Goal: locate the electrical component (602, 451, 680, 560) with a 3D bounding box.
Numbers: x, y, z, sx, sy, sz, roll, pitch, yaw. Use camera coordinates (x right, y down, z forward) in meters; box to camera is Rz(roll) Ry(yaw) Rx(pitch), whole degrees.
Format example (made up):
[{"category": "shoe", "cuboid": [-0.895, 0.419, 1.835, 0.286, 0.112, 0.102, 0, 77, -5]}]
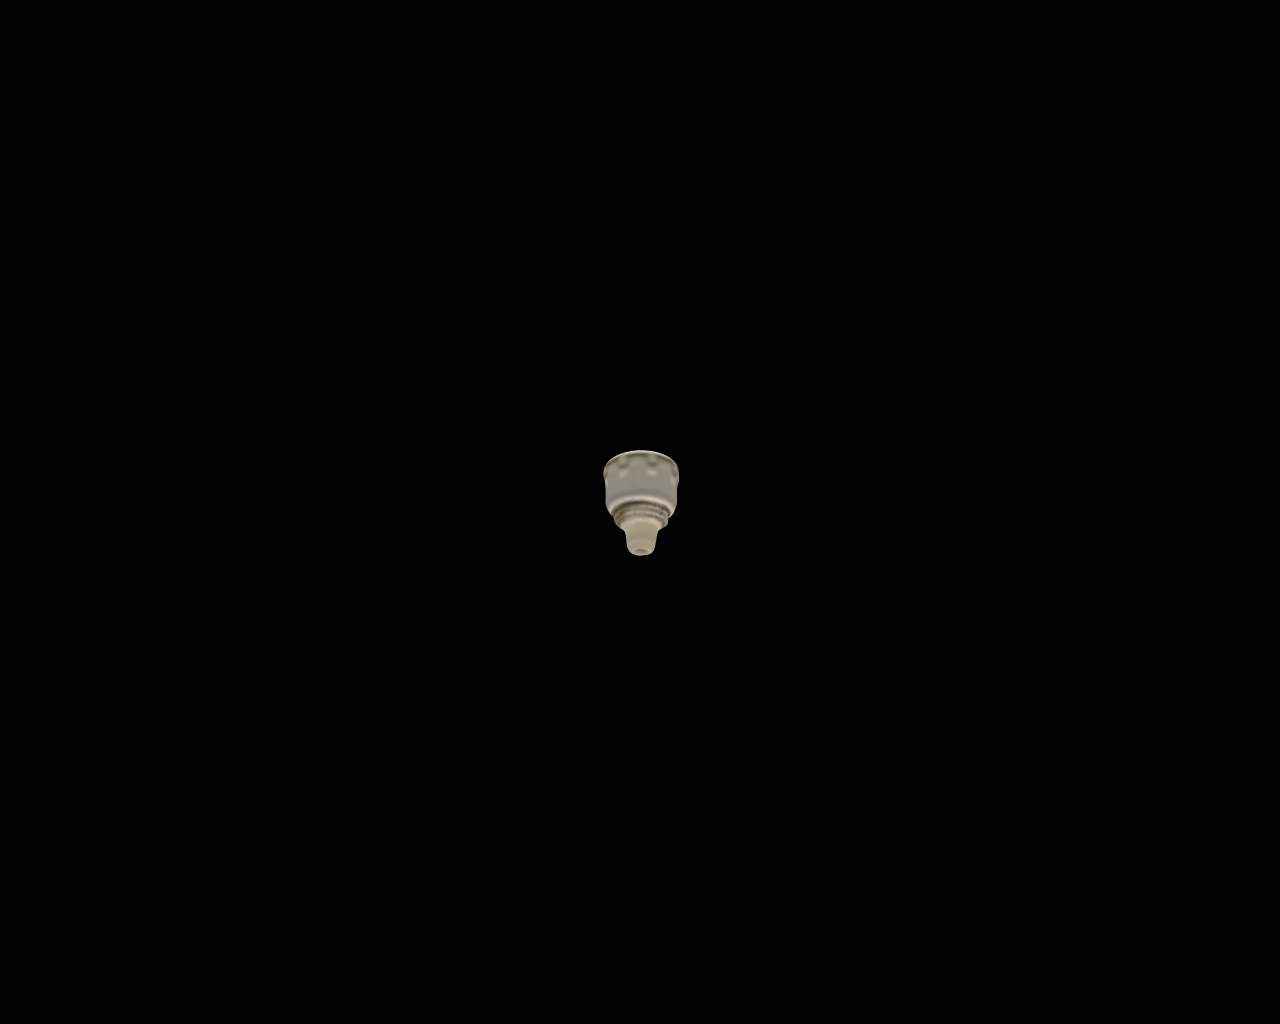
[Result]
[{"category": "electrical component", "cuboid": [0.001, -0.003, 0.650, 0.048, 0.062, 0.048, 0, -26, 0]}]
